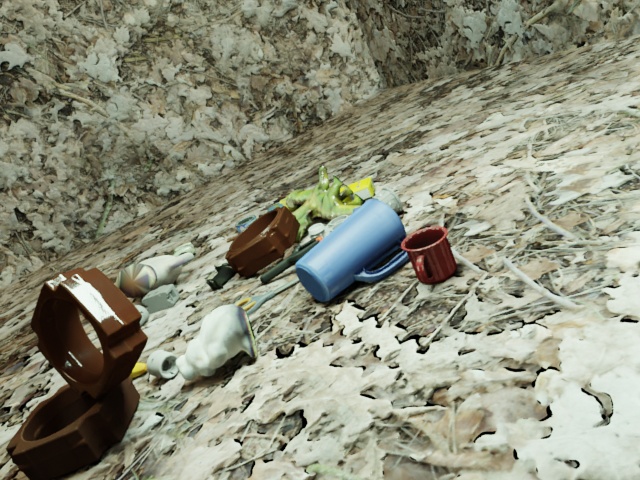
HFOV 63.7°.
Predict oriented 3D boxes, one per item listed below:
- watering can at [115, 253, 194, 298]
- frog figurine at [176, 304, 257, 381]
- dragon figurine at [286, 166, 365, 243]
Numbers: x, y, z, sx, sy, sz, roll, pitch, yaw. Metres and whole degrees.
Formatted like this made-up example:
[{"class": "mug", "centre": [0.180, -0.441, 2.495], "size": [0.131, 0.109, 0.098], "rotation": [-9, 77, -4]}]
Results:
[{"class": "watering can", "centre": [-0.560, 0.128, 1.641], "size": [0.345, 0.104, 0.226], "rotation": [-26, 0, 22]}, {"class": "frog figurine", "centre": [-0.212, 0.200, 1.023], "size": [0.160, 0.120, 0.140], "rotation": [-16, 36, -9]}, {"class": "dragon figurine", "centre": [0.005, -0.078, 1.550], "size": [0.242, 0.120, 0.418], "rotation": [-44, 36, 5]}]
